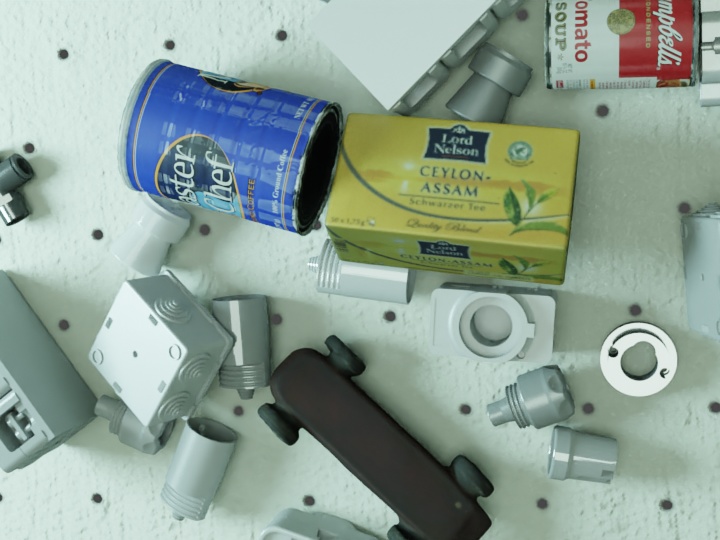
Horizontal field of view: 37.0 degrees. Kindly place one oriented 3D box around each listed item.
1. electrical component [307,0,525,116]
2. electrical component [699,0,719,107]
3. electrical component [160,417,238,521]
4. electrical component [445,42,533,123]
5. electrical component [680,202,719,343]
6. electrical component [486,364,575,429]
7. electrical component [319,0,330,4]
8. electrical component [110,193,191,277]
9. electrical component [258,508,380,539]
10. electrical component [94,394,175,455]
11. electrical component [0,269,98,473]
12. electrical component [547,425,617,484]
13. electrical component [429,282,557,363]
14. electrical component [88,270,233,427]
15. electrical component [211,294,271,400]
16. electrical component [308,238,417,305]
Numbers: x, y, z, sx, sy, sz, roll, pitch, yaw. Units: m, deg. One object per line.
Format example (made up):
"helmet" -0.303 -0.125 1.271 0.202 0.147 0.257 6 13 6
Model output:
"electrical component" 0.051 -0.196 0.780 0.150 0.062 0.089 -44 80 12
"electrical component" 0.265 -0.153 0.744 0.057 0.058 0.078 -1 95 15
"electrical component" -0.133 0.165 0.867 0.043 0.043 0.081 24 100 9
"electrical component" 0.095 -0.133 0.789 0.045 0.045 0.055 32 101 8
"electrical component" 0.258 0.003 0.740 0.048 0.099 0.099 -6 94 0
"electrical component" 0.126 0.099 0.805 0.062 0.043 0.043 -22 90 15
"electrical component" -0.032 -0.245 0.795 0.079 0.044 0.077 22 102 -27
"electrical component" -0.166 -0.029 0.855 0.045 0.045 0.055 35 101 7
"electrical component" -0.031 0.228 0.843 0.095 0.059 0.053 17 99 10
"electrical component" -0.185 0.121 0.874 0.062 0.043 0.043 21 99 10
"electrical component" -0.291 0.081 0.869 0.062 0.089 0.150 -37 87 13
"electrical component" 0.166 0.139 0.803 0.046 0.040 0.040 8 97 6
"electrical component" 0.099 0.039 0.799 0.089 0.056 0.050 4 96 12
"electrical component" -0.158 0.062 0.837 0.100 0.048 0.099 44 120 24
"electrical component" -0.093 0.062 0.849 0.043 0.043 0.081 -3 95 12
"electrical component" 0.000 0.000 0.823 0.081 0.043 0.043 7 97 12
